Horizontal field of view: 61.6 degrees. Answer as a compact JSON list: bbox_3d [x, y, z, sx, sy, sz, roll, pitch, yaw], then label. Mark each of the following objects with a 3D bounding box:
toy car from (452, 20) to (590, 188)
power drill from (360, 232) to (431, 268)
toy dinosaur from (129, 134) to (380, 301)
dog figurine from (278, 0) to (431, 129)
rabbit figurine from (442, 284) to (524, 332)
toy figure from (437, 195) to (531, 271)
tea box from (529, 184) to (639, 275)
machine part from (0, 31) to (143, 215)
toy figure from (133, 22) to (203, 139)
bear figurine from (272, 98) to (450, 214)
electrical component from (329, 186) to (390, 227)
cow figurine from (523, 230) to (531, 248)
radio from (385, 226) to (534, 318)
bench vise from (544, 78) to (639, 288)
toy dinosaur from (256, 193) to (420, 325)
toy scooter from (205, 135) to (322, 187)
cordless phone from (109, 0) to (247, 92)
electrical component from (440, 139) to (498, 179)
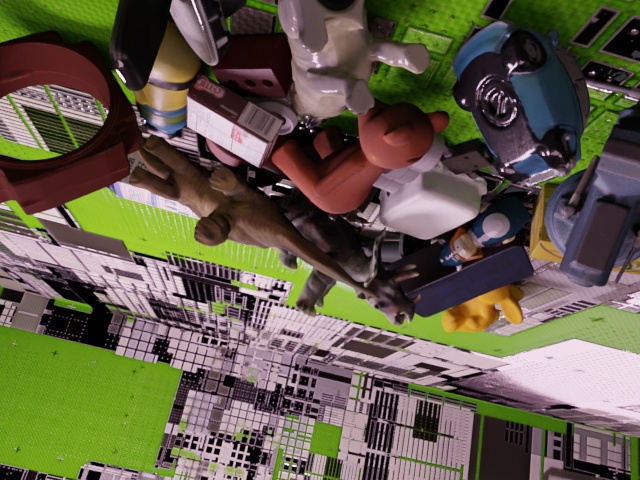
[{"bbox_3d":[0.212,-0.140,0.530,0.103,0.161,0.109,-27,178,-20],"label":"toy car"},{"bbox_3d":[0.094,0.014,1.033,0.207,0.086,0.231,-11,150,39],"label":"power drill"},{"bbox_3d":[-0.119,-0.043,0.808,0.472,0.105,0.198,36,-173,21],"label":"toy dinosaur"},{"bbox_3d":[-0.004,-0.201,0.547,0.191,0.121,0.172,17,132,63],"label":"dog figurine"},{"bbox_3d":[0.347,0.126,1.128,0.162,0.122,0.173,17,140,7],"label":"rabbit figurine"},{"bbox_3d":[0.247,-0.009,0.831,0.154,0.064,0.057,-38,146,17],"label":"toy figure"},{"bbox_3d":[0.395,-0.015,0.763,0.170,0.098,0.068,10,158,10],"label":"tea box"},{"bbox_3d":[-0.341,-0.148,0.659,0.201,0.201,0.087,-28,165,-22],"label":"machine part"},{"bbox_3d":[-0.189,-0.195,0.668,0.089,0.082,0.180,4,155,-8],"label":"toy figure"},{"bbox_3d":[0.048,-0.118,0.652,0.132,0.120,0.196,54,142,9],"label":"bear figurine"},{"bbox_3d":[0.065,-0.066,0.832,0.045,0.102,0.078,33,175,-29],"label":"electrical component"},{"bbox_3d":[0.419,0.014,0.861,0.167,0.068,0.098,19,164,-7],"label":"cow figurine"},{"bbox_3d":[0.244,0.051,0.934,0.230,0.073,0.131,-27,144,23],"label":"radio"},{"bbox_3d":[0.336,-0.062,0.624,0.129,0.223,0.240,9,-171,23],"label":"bench vise"},{"bbox_3d":[-0.003,-0.005,0.927,0.405,0.192,0.131,48,-169,27],"label":"toy dinosaur"},{"bbox_3d":[-0.095,-0.127,0.794,0.184,0.075,0.135,19,162,-25],"label":"toy scooter"},{"bbox_3d":[-0.133,-0.195,0.490,0.089,0.184,0.146,6,158,5],"label":"cordless phone"},{"bbox_3d":[0.201,-0.112,0.729,0.094,0.021,0.063,30,153,-35],"label":"electrical component"}]
